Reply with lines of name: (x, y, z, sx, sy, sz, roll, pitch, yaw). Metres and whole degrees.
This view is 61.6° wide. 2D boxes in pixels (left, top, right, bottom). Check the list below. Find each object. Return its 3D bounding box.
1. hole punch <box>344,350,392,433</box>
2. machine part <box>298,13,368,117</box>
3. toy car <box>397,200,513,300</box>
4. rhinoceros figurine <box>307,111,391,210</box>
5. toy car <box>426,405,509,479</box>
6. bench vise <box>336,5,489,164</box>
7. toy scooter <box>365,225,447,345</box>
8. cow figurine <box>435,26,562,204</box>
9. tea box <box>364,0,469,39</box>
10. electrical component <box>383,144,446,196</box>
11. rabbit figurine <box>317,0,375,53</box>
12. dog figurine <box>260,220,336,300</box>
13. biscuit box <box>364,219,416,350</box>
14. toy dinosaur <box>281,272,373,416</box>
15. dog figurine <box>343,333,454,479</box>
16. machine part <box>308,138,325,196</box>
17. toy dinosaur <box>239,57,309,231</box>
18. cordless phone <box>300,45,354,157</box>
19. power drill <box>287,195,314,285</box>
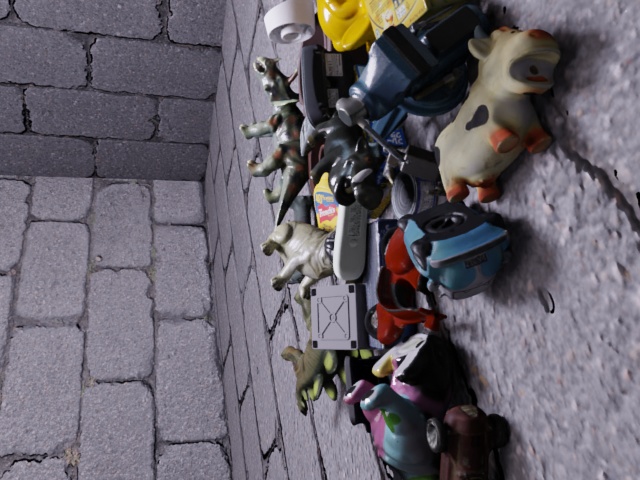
hole punch: (0.096, 0.241, 0.878, 0.115, 0.092, 0.142, 47, -147, -71)
machine part: (0.020, -0.349, 1.076, 0.201, 0.087, 0.201, -166, 78, -71)
toy car: (0.159, 0.018, 0.645, 0.162, 0.109, 0.102, -122, 12, -71)
rhinoceros figurine: (0.047, -0.115, 0.802, 0.112, 0.073, 0.190, -32, 45, 20)
toy car: (0.169, 0.293, 0.625, 0.053, 0.089, 0.202, -163, 75, -75)
bench vise: (0.106, -0.186, 0.683, 0.223, 0.129, 0.240, -50, -3, -15)
toy scooter: (0.129, 0.063, 0.740, 0.135, 0.075, 0.183, 13, 86, 64)
cow figurine: (0.189, -0.141, 0.583, 0.194, 0.085, 0.127, 116, 142, -54)
tea box: (0.125, -0.334, 0.732, 0.170, 0.068, 0.098, -165, 56, -76)
electrical component: (0.133, -0.096, 0.732, 0.078, 0.102, 0.045, -76, 3, -67)
rabbit figurine: (0.072, -0.385, 0.885, 0.173, 0.122, 0.162, 3, 86, 52)
dog figurine: (0.001, -0.001, 0.972, 0.190, 0.121, 0.172, -36, 61, 30)
biscuit box: (0.109, 0.068, 0.849, 0.063, 0.059, 0.202, 161, 107, -72)
toy dinosaur: (0.026, 0.180, 1.047, 0.199, 0.105, 0.470, 51, 133, 51)
dog figurine: (0.141, 0.257, 0.707, 0.219, 0.191, 0.108, 55, 156, -3)
machine part: (0.022, -0.166, 1.116, 0.179, 0.056, 0.179, 179, 90, -72)
toy dinosaur: (-0.069, -0.215, 1.235, 0.131, 0.192, 0.404, 18, -126, -69)
cordless phone: (-0.006, -0.237, 0.951, 0.184, 0.089, 0.146, 134, 134, -69)
power drill: (-0.053, 0.001, 1.303, 0.232, 0.086, 0.207, 158, 114, -69)
